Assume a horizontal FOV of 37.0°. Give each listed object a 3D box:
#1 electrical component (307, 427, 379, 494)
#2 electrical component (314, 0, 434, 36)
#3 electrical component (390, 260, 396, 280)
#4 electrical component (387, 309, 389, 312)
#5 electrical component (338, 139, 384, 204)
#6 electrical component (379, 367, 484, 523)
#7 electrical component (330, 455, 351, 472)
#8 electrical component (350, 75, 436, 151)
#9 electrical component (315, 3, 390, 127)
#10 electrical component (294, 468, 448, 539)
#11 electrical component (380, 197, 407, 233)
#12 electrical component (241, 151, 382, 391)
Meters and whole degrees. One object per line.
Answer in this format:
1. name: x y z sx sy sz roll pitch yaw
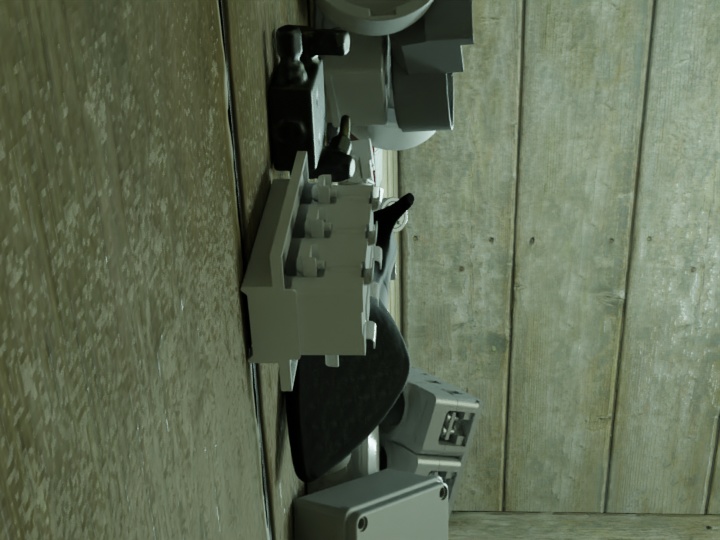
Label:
1. electrical component: -0.012 0.147 0.820 0.080 0.051 0.080 0 90 -86
2. electrical component: 0.011 -0.222 0.775 0.060 0.108 0.108 111 -21 -83
3. electrical component: 0.000 0.000 0.918 0.048 0.062 0.048 0 90 -86
4. electrical component: 0.003 0.088 1.050 0.055 0.050 0.089 -78 167 -71
5. electrical component: -0.004 -0.086 0.990 0.066 0.048 0.055 66 17 -80
6. electrical component: 0.031 0.161 0.885 0.089 0.062 0.150 23 -81 51
7. electrical component: -0.022 0.115 0.761 0.040 0.040 0.046 -86 180 -49
8. electrical component: 0.033 -0.173 1.014 0.060 0.108 0.108 109 -18 -76
9. electrical component: -0.005 -0.188 0.891 0.108 0.056 0.108 77 14 -74
10. electrical component: 0.009 0.202 0.741 0.109 0.056 0.108 -6 97 -50
11. electrical component: 0.016 -0.053 1.063 0.065 0.044 0.044 -1 -91 53
12. electrical component: -0.022 -0.003 0.576 0.121 0.063 0.078 -84 173 -60
